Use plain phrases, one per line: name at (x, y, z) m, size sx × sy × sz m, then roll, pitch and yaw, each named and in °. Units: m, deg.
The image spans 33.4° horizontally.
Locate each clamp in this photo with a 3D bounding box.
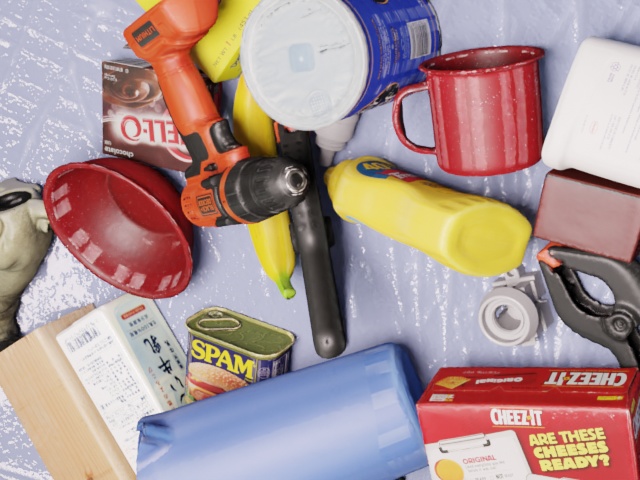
clamp at (-0.006, 0.001, 0.882) m, size 0.036 × 0.164 × 0.210 m, roll -10°, pitch 92°, yaw 0°
clamp at (0.243, 0.055, 0.806) m, size 0.171 × 0.039 × 0.120 m, roll 47°, pitch 122°, yaw 5°

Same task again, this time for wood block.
wood block at (-0.235, 0.182, 1.087) m, size 0.091 × 0.090 × 0.206 m, roll -30°, pitch 89°, yaw 32°

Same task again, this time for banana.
banana at (-0.046, -0.048, 0.928) m, size 0.070 × 0.037 × 0.198 m, roll -3°, pitch 100°, yaw 66°

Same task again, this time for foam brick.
foam brick at (0.207, -0.023, 0.796) m, size 0.078 × 0.052 × 0.051 m, roll 17°, pitch 113°, yaw 25°

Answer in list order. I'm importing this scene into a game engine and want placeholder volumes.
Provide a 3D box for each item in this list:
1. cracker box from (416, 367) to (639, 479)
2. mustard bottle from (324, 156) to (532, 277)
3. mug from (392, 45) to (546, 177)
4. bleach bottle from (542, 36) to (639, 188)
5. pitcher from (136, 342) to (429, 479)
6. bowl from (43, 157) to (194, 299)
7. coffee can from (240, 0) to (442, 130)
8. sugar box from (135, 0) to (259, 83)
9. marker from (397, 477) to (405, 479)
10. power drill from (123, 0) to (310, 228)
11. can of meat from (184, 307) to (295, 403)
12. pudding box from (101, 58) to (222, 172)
cracker box at (0.181, 0.207, 0.850) m, size 0.164 × 0.072 × 0.214 m, roll -3°, pitch 112°, yaw 26°
mustard bottle at (0.067, -0.026, 0.840) m, size 0.192 × 0.096 × 0.058 m, roll 25°, pitch 106°, yaw 49°
mug at (0.113, -0.095, 0.799) m, size 0.117 × 0.093 × 0.081 m, roll -8°, pitch 108°, yaw 2°
bleach bottle at (0.288, -0.059, 0.730) m, size 0.251 × 0.068 × 0.103 m, roll 22°, pitch 104°, yaw 20°
pitcher at (-0.024, 0.183, 0.917) m, size 0.243 × 0.149 × 0.145 m, roll -21°, pitch 84°, yaw 9°
bowl at (-0.175, -0.022, 0.991) m, size 0.162 × 0.055 × 0.162 m, roll 19°, pitch 138°, yaw 18°
coffee can at (0.019, -0.146, 0.811) m, size 0.103 × 0.140 × 0.103 m, roll 9°, pitch 109°, yaw 27°
sugar box at (-0.116, -0.230, 0.918) m, size 0.176 × 0.048 × 0.093 m, roll 45°, pitch 122°, yaw 9°
marker at (0.028, 0.197, 0.984) m, size 0.121 × 0.020 × 0.020 m, roll 32°, pitch 118°, yaw 18°
power drill at (-0.085, -0.101, 0.852) m, size 0.185 × 0.057 × 0.187 m, roll -9°, pitch 102°, yaw 59°
can of meat at (-0.078, 0.120, 1.000) m, size 0.102 × 0.057 × 0.084 m, roll 18°, pitch 116°, yaw 24°
pudding box at (-0.145, -0.114, 0.973) m, size 0.114 × 0.039 × 0.090 m, roll 15°, pitch 113°, yaw 26°
